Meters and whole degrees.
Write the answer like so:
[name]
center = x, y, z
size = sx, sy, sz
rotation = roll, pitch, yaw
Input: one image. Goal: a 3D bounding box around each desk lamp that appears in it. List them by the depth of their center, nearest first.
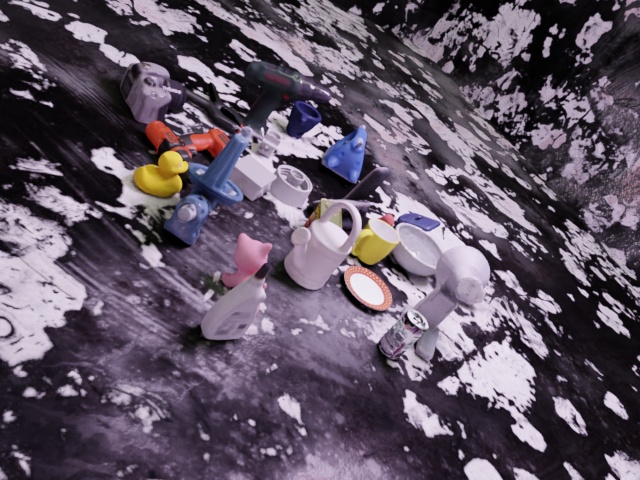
[desk lamp]
center = 0.285, 0.129, 1.272
size = 0.118, 0.213, 0.203
rotation = 37, 30, -1

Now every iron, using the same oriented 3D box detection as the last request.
[iron]
center = 0.095, -0.278, 1.697
size = 0.119, 0.141, 0.258
rotation = 31, 31, -11

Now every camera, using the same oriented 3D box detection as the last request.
[camera]
center = -0.374, -0.346, 1.333
size = 0.137, 0.100, 0.143
rotation = 3, 45, -45

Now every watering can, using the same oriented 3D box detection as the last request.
[watering can]
center = 0.012, 0.006, 1.171
size = 0.101, 0.194, 0.173
rotation = 43, 31, 10

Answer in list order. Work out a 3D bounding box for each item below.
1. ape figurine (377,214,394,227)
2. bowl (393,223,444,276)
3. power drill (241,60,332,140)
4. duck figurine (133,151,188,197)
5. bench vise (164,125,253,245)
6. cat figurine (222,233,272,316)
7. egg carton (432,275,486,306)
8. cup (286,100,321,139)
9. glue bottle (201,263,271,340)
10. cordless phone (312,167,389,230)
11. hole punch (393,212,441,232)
[ape figurine]
center = 0.155, -0.029, 1.471
size = 0.078, 0.092, 0.076
rotation = 22, 34, -25
[bowl]
center = 0.245, 0.037, 1.494
size = 0.168, 0.074, 0.167
rotation = 27, 32, -18
[power drill]
center = -0.113, -0.366, 1.530
size = 0.230, 0.208, 0.075
rotation = 27, 32, -17
[duck figurine]
center = -0.310, -0.139, 1.134
size = 0.105, 0.086, 0.077
rotation = 0, 47, -47
[bench vise]
center = -0.191, -0.101, 1.076
size = 0.122, 0.219, 0.207
rotation = 25, 33, -21
[cat figurine]
center = -0.124, 0.055, 1.036
size = 0.067, 0.117, 0.127
rotation = 15, 37, -34
[egg carton]
center = 0.371, 0.111, 1.532
size = 0.151, 0.069, 0.107
rotation = 25, 33, -21
[cup]
center = -0.058, -0.337, 1.662
size = 0.092, 0.095, 0.118
rotation = 31, 31, -11
[glue bottle]
center = -0.124, 0.097, 0.924
size = 0.078, 0.173, 0.037
rotation = 8, 41, -40
[cordless phone]
center = 0.081, -0.117, 1.420
size = 0.148, 0.185, 0.094
rotation = -9, 54, -52
[hole punch]
center = 0.270, -0.041, 1.610
size = 0.101, 0.091, 0.109
rotation = 46, 31, 14
